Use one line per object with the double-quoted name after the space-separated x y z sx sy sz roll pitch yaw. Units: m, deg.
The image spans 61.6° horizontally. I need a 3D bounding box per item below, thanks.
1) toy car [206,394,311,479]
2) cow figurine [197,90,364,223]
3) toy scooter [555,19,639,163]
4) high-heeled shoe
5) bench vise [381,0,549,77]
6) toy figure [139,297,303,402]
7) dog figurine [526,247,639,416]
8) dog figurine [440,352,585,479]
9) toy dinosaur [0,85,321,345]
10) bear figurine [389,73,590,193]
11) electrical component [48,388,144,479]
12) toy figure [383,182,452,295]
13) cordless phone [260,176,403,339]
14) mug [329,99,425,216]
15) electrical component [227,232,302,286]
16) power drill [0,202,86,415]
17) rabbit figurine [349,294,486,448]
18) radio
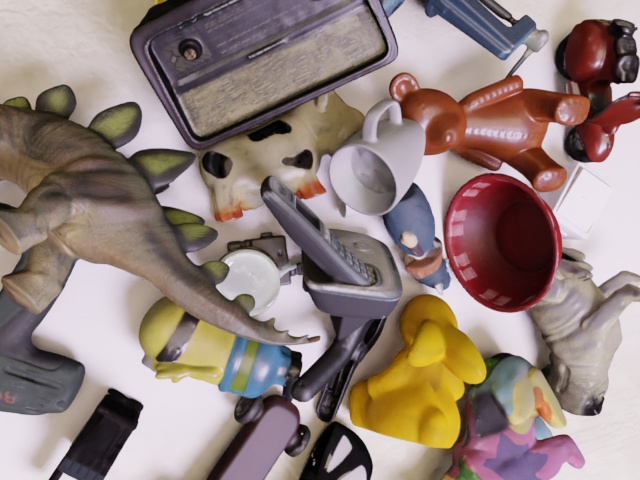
-0.095 0.265 0.606 0.089 0.053 0.202 39 79 -21 "toy car"
-0.039 -0.103 0.598 0.195 0.085 0.127 -19 101 -10 "cow figurine"
0.354 -0.189 0.652 0.075 0.135 0.183 -3 91 -10 "toy scooter"
-0.045 0.317 0.607 0.249 0.086 0.145 -23 92 -15 "high-heeled shoe"
0.144 -0.278 0.604 0.241 0.129 0.223 42 67 6 "bench vise"
-0.106 0.118 0.588 0.180 0.082 0.089 15 76 -7 "toy figure"
0.296 0.112 0.674 0.173 0.121 0.190 29 111 28 "dog figurine"
0.187 0.260 0.641 0.219 0.108 0.191 -29 98 -7 "dog figurine"
-0.206 -0.035 0.494 0.471 0.105 0.198 45 49 5 "toy dinosaur"
0.179 -0.129 0.620 0.196 0.132 0.120 -2 119 -18 "bear figurine"
-0.239 0.223 0.563 0.048 0.075 0.119 32 81 -10 "electrical component"
0.116 0.002 0.632 0.064 0.058 0.154 -44 128 -24 "toy figure"
-0.001 -0.002 0.565 0.089 0.147 0.184 -36 111 14 "cordless phone"
0.067 -0.097 0.568 0.107 0.081 0.109 -45 138 -43 "mug"
-0.058 0.023 0.624 0.094 0.021 0.063 -6 92 -10 "electrical component"
-0.337 0.067 0.537 0.232 0.086 0.207 23 82 -12 "power drill"
0.112 0.140 0.612 0.122 0.162 0.173 16 70 0 "rabbit figurine"
-0.054 -0.195 0.516 0.230 0.073 0.131 -23 125 9 "radio"
